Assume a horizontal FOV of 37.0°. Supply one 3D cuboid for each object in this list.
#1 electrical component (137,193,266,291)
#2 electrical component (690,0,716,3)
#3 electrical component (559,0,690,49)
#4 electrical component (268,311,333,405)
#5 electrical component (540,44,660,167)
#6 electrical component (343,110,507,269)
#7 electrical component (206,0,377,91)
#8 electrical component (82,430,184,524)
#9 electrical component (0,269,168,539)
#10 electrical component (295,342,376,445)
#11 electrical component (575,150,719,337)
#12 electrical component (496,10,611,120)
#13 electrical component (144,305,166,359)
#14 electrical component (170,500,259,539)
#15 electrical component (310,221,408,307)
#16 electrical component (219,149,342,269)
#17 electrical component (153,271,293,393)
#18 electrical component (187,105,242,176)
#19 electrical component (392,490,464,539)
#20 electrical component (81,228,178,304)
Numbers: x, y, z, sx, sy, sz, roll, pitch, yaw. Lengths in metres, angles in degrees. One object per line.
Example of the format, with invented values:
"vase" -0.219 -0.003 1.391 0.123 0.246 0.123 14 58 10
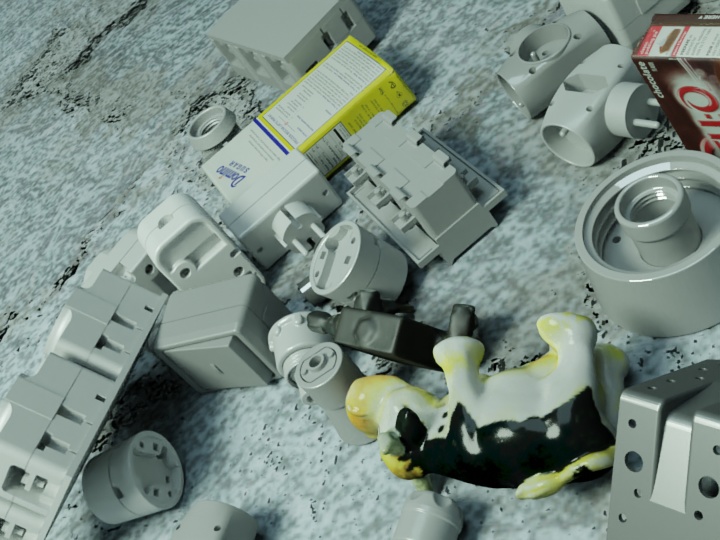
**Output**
"electrical component" -0.124 -0.011 0.833 0.054 0.095 0.059 -42 38 -3
"electrical component" 0.249 -0.226 0.758 0.044 0.077 0.079 -37 38 3
"electrical component" 0.190 -0.211 0.804 0.062 0.061 0.096 -40 38 -1
"electrical component" -0.036 0.063 0.732 0.048 0.048 0.062 -28 46 15
"electrical component" 0.175 -0.110 0.730 0.079 0.043 0.077 19 66 48
"electrical component" 0.039 -0.064 0.779 0.079 0.063 0.121 -41 38 -1
"electrical component" -0.065 -0.220 1.020 0.089 0.061 0.150 -48 39 -11
"electrical component" -0.158 0.144 0.742 0.047 0.055 0.055 -25 40 24
"electrical component" -0.207 0.095 0.752 0.105 0.060 0.186 -59 9 36
"electrical component" -0.011 0.076 0.680 0.044 0.065 0.044 -22 41 21
"electrical component" 0.178 -0.022 0.627 0.108 0.060 0.108 -22 41 21
"electrical component" 0.138 -0.161 0.810 0.077 0.044 0.079 -37 38 4
"electrical component" -0.155 0.053 0.846 0.035 0.035 0.061 -39 41 0
"electrical component" -0.109 0.187 0.668 0.079 0.043 0.077 -8 47 35
"electrical component" 0.000 0.000 0.750 0.055 0.047 0.055 -35 42 38
"electrical component" -0.053 -0.038 0.843 0.083 0.047 0.075 -41 49 -3
"electrical component" -0.103 0.051 0.783 0.096 0.061 0.061 -14 45 29
"electrical component" -0.122 -0.114 0.966 0.066 0.055 0.048 -38 38 2
"electrical component" 0.033 0.154 0.592 0.035 0.035 0.061 -1 54 39
"electrical component" -0.191 0.014 0.897 0.059 0.053 0.095 17 64 47
